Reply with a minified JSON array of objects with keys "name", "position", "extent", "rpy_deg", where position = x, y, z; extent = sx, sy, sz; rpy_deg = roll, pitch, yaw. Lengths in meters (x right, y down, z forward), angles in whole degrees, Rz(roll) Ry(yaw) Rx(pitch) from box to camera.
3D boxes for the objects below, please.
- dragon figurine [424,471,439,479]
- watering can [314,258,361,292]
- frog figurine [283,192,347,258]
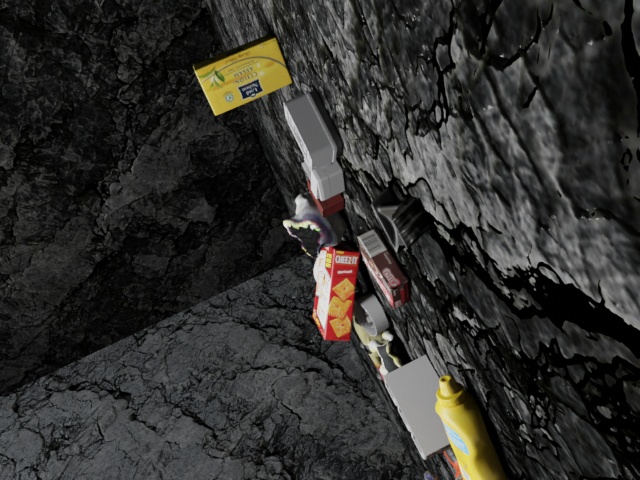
[{"name":"dragon figurine","position":[0.305,0.581,0.815],"extent":[0.240,0.121,0.418],"rpy_deg":[42,15,-24]},{"name":"watering can","position":[0.034,0.093,1.509],"extent":[0.104,0.340,0.229],"rpy_deg":[-26,42,-5]},{"name":"frog figurine","position":[0.004,-0.059,1.181],"extent":[0.137,0.163,0.120],"rpy_deg":[35,-41,-5]}]
